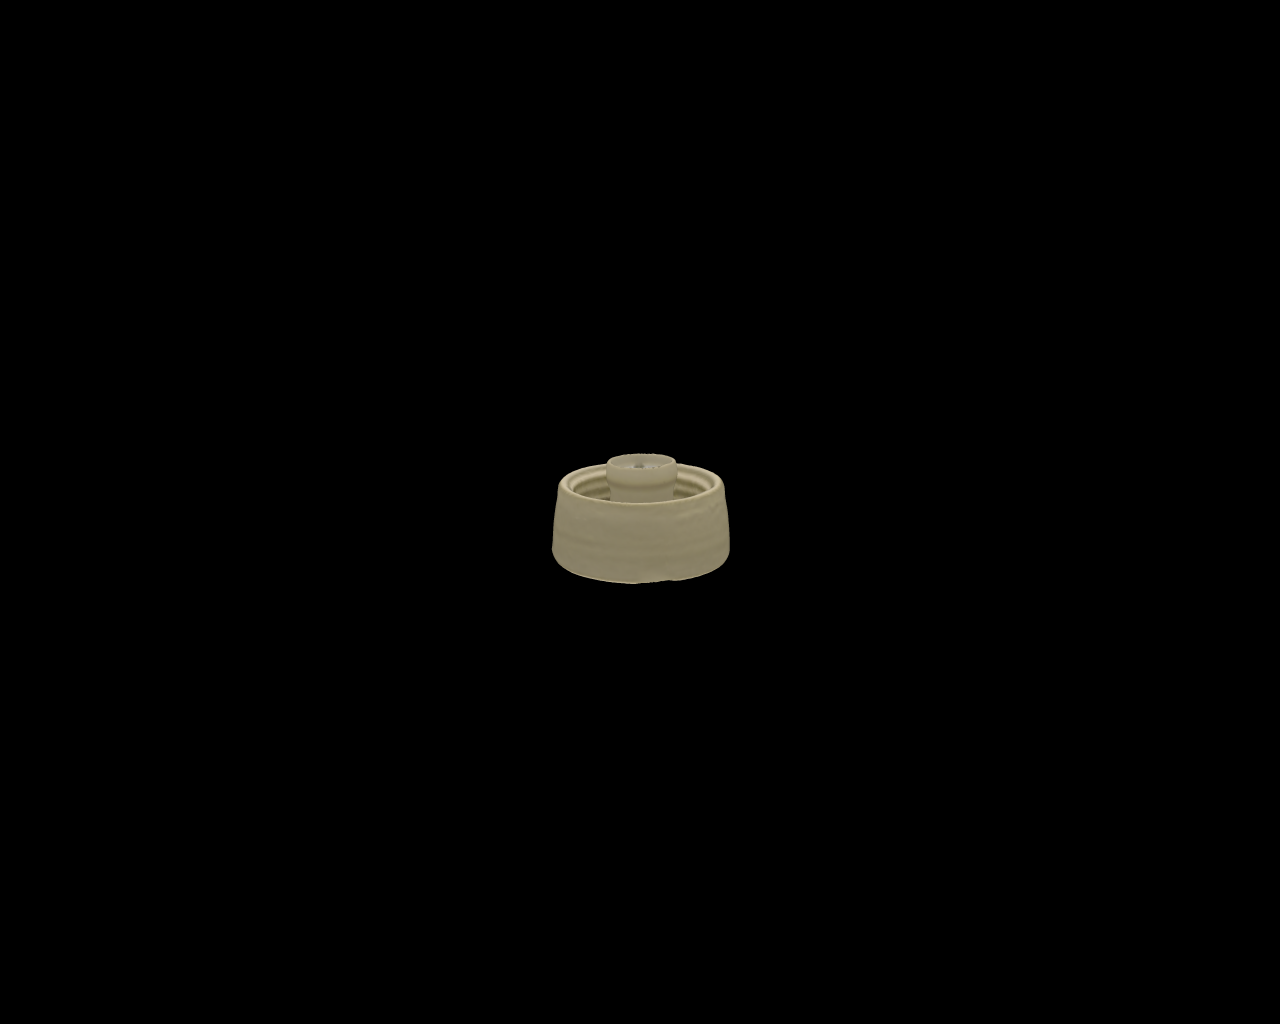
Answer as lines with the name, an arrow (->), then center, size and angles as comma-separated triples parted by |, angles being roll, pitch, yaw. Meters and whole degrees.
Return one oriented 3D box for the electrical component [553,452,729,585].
electrical component -> 0.001, -0.003, 0.650 | 0.108, 0.060, 0.108 | 0, 16, 0
